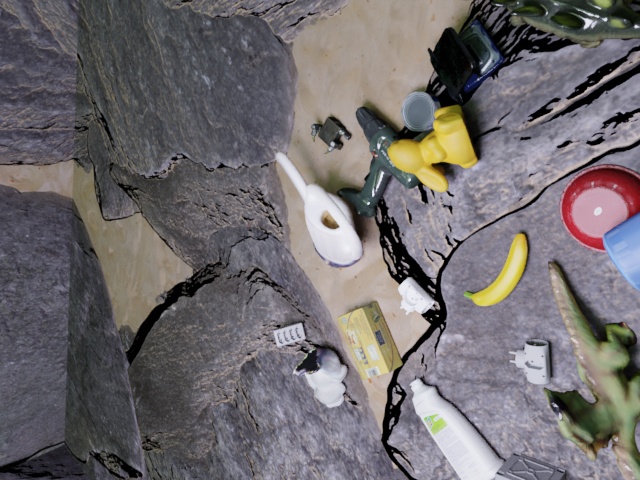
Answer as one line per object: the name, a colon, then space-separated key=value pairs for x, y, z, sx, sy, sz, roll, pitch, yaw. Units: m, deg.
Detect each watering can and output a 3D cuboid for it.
watering can: x=0.004 y=-0.064 z=1.272 sx=0.354 sy=0.104 sz=0.219 roll=50 pitch=165 yaw=35

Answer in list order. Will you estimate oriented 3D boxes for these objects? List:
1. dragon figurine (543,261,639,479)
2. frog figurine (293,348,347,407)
dragon figurine: x=0.462 y=0.245 z=0.875 sx=0.120 sy=0.245 sz=0.414 roll=-44 pitch=70 yaw=43
frog figurine: x=0.022 y=0.374 z=1.400 sx=0.135 sy=0.125 sz=0.158 roll=-32 pitch=112 yaw=33
